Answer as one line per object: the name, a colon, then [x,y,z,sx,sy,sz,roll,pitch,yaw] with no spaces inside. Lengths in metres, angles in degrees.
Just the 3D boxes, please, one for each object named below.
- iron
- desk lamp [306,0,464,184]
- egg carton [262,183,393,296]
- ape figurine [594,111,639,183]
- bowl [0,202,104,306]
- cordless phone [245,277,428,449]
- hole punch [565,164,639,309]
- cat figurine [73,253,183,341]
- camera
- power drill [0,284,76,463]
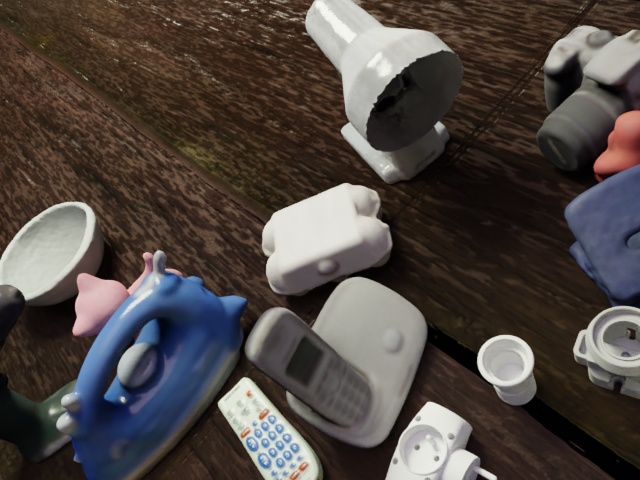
iron: [-0.195,0.140,0.605,0.118,0.142,0.258,17,66,36]
desk lamp: [0.069,-0.161,0.636,0.118,0.214,0.202,-37,48,-1]
egg carton: [0.006,0.002,0.648,0.150,0.070,0.107,-22,49,12]
ape figurine: [0.299,-0.085,0.541,0.077,0.092,0.076,-17,51,17]
bowl: [-0.371,0.031,0.824,0.167,0.075,0.167,-14,52,19]
cordless phone: [0.016,0.087,0.503,0.093,0.186,0.148,9,62,33]
hole punch: [0.281,-0.002,0.491,0.108,0.091,0.101,-28,48,7]
cat figurine: [-0.237,0.069,0.695,0.128,0.118,0.067,-44,48,-7]
camera: [0.279,-0.147,0.591,0.137,0.101,0.142,-41,48,-4]
power drill: [-0.354,0.163,0.628,0.229,0.209,0.075,-37,48,0]
